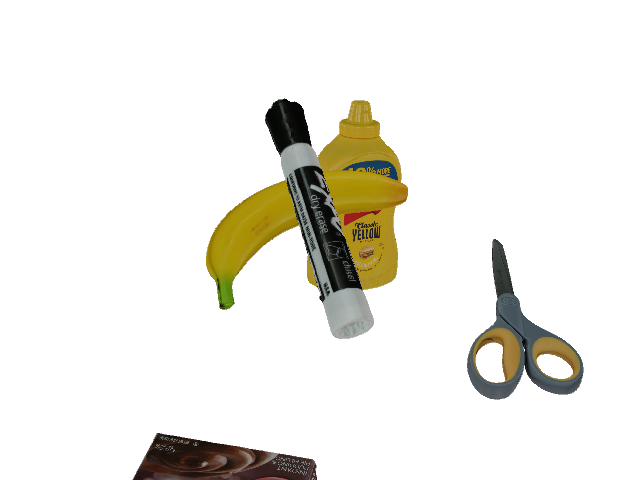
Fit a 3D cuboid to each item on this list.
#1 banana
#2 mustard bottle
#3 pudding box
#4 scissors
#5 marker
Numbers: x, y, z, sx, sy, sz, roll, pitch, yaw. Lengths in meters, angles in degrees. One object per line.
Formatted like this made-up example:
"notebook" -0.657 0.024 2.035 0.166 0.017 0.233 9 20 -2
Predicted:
"banana" -0.020 -0.016 0.842 0.197 0.069 0.037 -32 -9 -28
"mustard bottle" 0.036 -0.046 1.085 0.096 0.192 0.058 -7 19 -27
"pudding box" -0.066 0.172 0.675 0.113 0.039 0.090 6 30 11
"scissors" 0.170 0.062 0.865 0.096 0.016 0.201 12 36 13
"marker" -0.002 -0.013 0.478 0.020 0.121 0.020 -14 -28 -8
